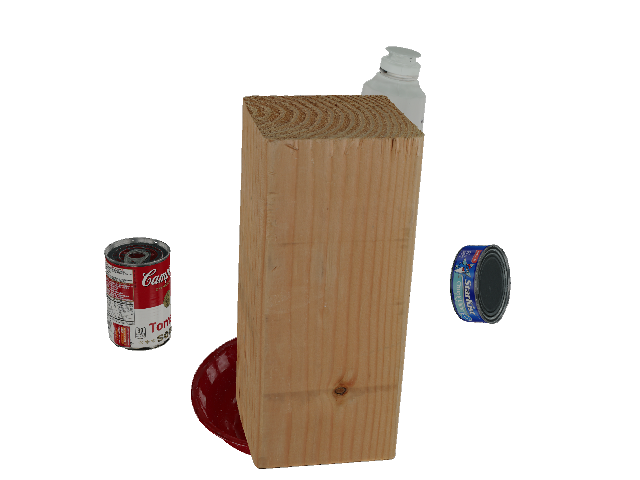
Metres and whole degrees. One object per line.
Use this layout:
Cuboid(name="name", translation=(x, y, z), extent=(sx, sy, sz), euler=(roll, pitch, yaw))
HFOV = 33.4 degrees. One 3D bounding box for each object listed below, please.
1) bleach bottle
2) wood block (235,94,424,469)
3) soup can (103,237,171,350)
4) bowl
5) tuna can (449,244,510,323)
Cuboid(name="bleach bottle", translation=(0.042, -0.036, 0.879), extent=(0.068, 0.251, 0.102), euler=(8, 22, -6))
Cuboid(name="wood block", translation=(0.000, 0.024, 0.641), extent=(0.090, 0.206, 0.090), euler=(-2, 23, -12))
Cuboid(name="soup can", translation=(-0.192, 0.057, 1.126), extent=(0.068, 0.102, 0.068), euler=(2, 23, -1))
Cuboid(name="bowl", translation=(-0.042, 0.158, 1.034), extent=(0.162, 0.055, 0.162), euler=(-3, 37, 2))
Cuboid(name="tuna can", translation=(0.173, 0.047, 1.158), extent=(0.034, 0.086, 0.086), euler=(1, 0, 34))
